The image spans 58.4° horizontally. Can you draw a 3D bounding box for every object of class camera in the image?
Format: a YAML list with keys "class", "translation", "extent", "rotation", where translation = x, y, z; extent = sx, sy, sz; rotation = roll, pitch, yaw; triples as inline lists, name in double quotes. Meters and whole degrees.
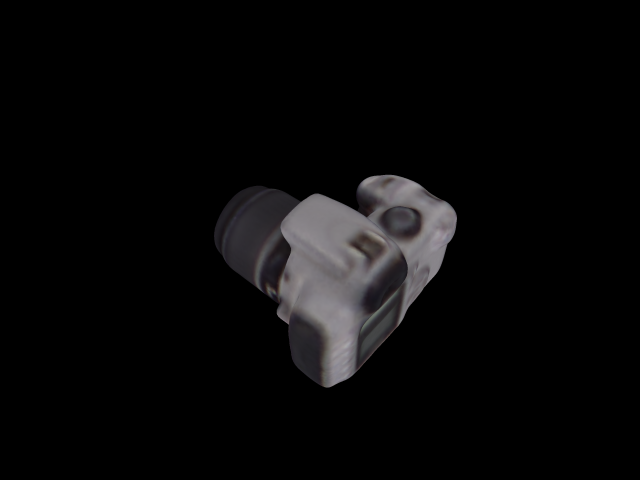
- class: "camera"
  translation: [0.004, 0.001, 0.400]
  extent: [0.136, 0.101, 0.143]
  rotation: [33, 58, 24]
